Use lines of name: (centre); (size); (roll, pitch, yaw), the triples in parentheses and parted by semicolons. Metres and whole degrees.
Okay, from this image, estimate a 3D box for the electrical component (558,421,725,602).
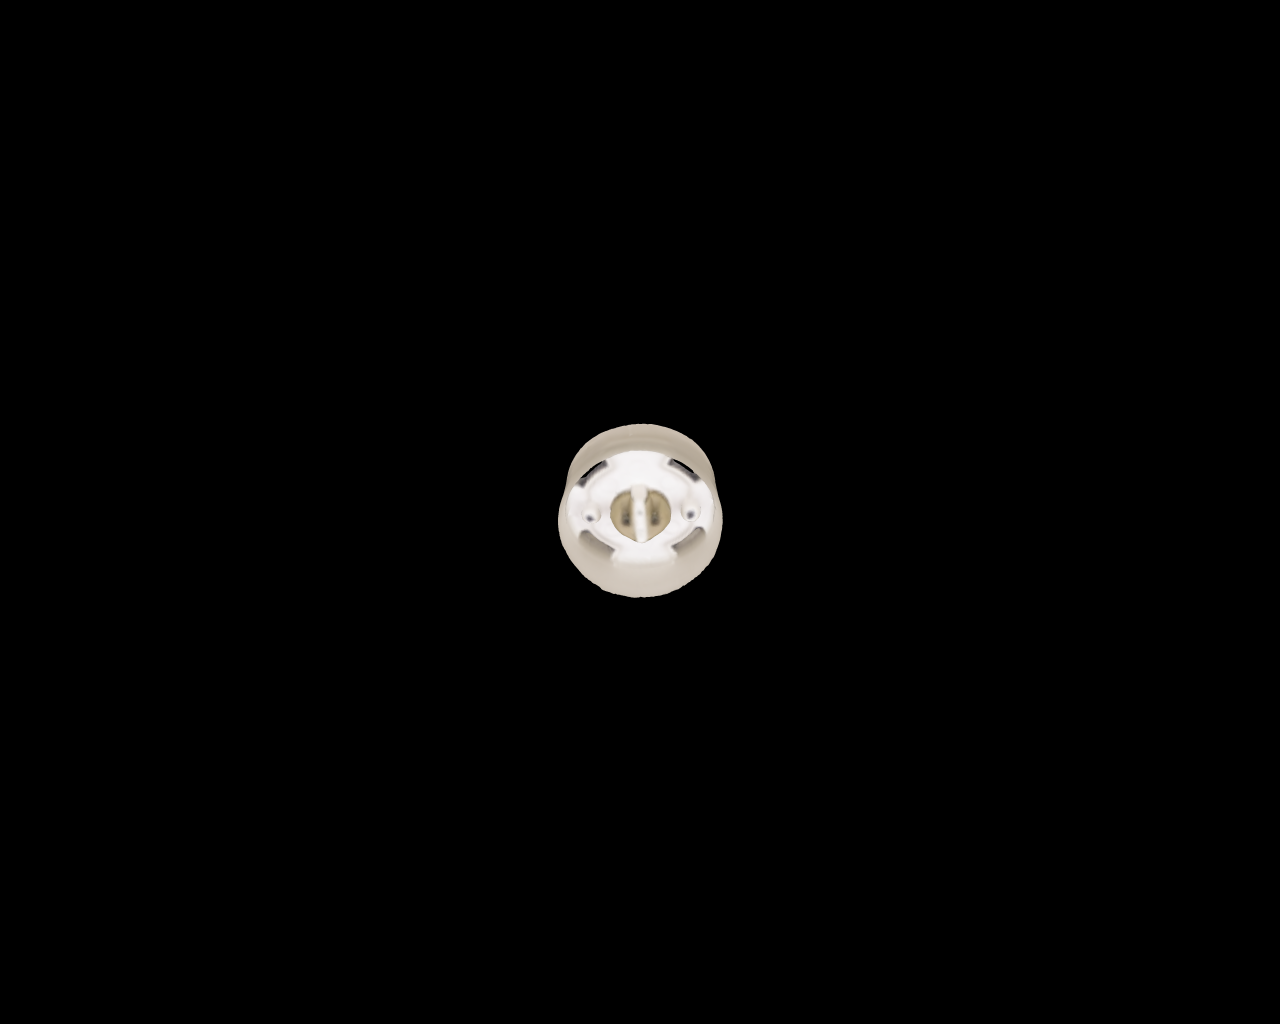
electrical component: (0.001, -0.003, 0.650); (0.099, 0.099, 0.064); (0, 41, 0)
